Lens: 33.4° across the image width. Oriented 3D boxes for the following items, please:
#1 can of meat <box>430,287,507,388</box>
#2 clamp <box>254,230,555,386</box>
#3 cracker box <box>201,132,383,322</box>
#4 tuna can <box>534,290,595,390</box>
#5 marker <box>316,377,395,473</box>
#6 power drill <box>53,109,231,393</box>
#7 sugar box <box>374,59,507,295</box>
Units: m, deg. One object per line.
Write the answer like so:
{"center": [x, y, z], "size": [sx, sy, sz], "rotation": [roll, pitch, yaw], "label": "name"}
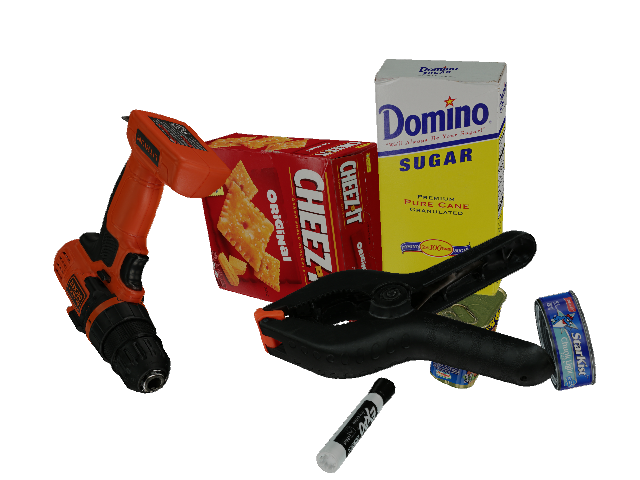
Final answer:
{"center": [0.162, 0.104, 1.187], "size": [0.057, 0.084, 0.102], "rotation": [18, 30, 19], "label": "can of meat"}
{"center": [0.049, 0.048, 0.599], "size": [0.171, 0.039, 0.120], "rotation": [-14, 28, 5], "label": "clamp"}
{"center": [-0.031, -0.018, 1.073], "size": [0.071, 0.164, 0.214], "rotation": [-22, 21, -38], "label": "cracker box"}
{"center": [0.217, 0.089, 0.950], "size": [0.034, 0.086, 0.086], "rotation": [-12, -1, 4], "label": "tuna can"}
{"center": [0.031, 0.143, 0.843], "size": [0.020, 0.020, 0.121], "rotation": [0, 22, 28], "label": "marker"}
{"center": [-0.143, 0.005, 0.855], "size": [0.057, 0.188, 0.185], "rotation": [12, 24, -43], "label": "power drill"}
{"center": [0.092, -0.046, 0.807], "size": [0.093, 0.176, 0.048], "rotation": [4, 31, 17], "label": "sugar box"}
